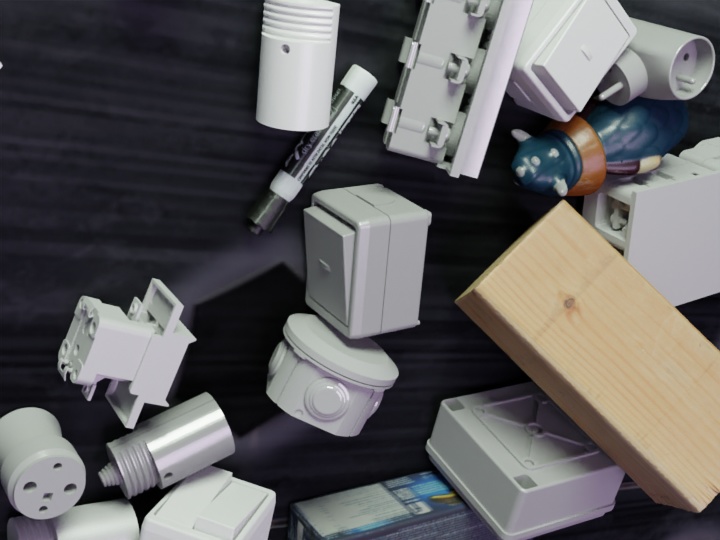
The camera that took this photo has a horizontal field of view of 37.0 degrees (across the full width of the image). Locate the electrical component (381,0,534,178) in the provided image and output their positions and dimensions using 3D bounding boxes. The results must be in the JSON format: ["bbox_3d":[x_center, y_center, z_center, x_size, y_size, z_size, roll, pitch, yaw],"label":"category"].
[{"bbox_3d":[0.058,-0.126,0.664,0.063,0.078,0.121,14,105,-8],"label":"electrical component"}]

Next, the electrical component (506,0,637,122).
[{"bbox_3d":[0.136,-0.155,0.710,0.096,0.061,0.062,-52,130,-2],"label":"electrical component"}]

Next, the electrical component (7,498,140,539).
[{"bbox_3d":[-0.182,0.168,0.661,0.081,0.043,0.043,-3,114,-33],"label":"electrical component"}]

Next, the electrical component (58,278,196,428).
[{"bbox_3d":[-0.139,0.046,0.632,0.064,0.042,0.081,17,101,-37],"label":"electrical component"}]

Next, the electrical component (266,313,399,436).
[{"bbox_3d":[-0.020,0.067,0.700,0.080,0.080,0.051,17,107,-38],"label":"electrical component"}]

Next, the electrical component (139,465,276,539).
[{"bbox_3d":[-0.099,0.170,0.678,0.096,0.062,0.061,-44,149,-69],"label":"electrical component"}]

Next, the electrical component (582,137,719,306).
[{"bbox_3d":[0.258,-0.038,0.849,0.186,0.060,0.105,-14,119,-29],"label":"electrical component"}]

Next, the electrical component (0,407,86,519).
[{"bbox_3d":[-0.187,0.112,0.622,0.045,0.055,0.045,-15,120,-28],"label":"electrical component"}]

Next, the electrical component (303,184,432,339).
[{"bbox_3d":[0.000,0.000,0.691,0.061,0.062,0.096,-10,117,-30],"label":"electrical component"}]

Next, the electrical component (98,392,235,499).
[{"bbox_3d":[-0.124,0.113,0.673,0.081,0.043,0.043,-24,123,-22],"label":"electrical component"}]

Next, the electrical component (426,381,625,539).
[{"bbox_3d":[0.125,0.141,0.810,0.109,0.108,0.056,-7,125,-32],"label":"electrical component"}]

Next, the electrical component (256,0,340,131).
[{"bbox_3d":[-0.036,-0.125,0.619,0.043,0.043,0.081,-8,116,-31],"label":"electrical component"}]

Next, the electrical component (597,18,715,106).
[{"bbox_3d":[0.188,-0.139,0.742,0.079,0.077,0.043,-33,127,-17],"label":"electrical component"}]
